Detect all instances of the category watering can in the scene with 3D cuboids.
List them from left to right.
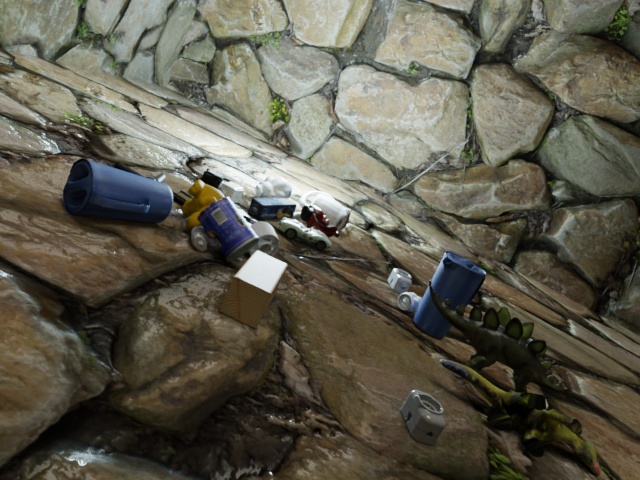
[{"bbox_3d":[0.006,-0.107,2.123,0.225,0.102,0.354,30,30,5],"label":"watering can"}]

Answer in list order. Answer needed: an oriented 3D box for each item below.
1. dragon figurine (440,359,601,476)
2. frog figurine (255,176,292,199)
[{"bbox_3d":[0.484,0.409,1.240,0.414,0.122,0.240,36,0,26],"label":"dragon figurine"},{"bbox_3d":[-0.195,-0.210,2.094,0.158,0.121,0.140,27,28,-47],"label":"frog figurine"}]
